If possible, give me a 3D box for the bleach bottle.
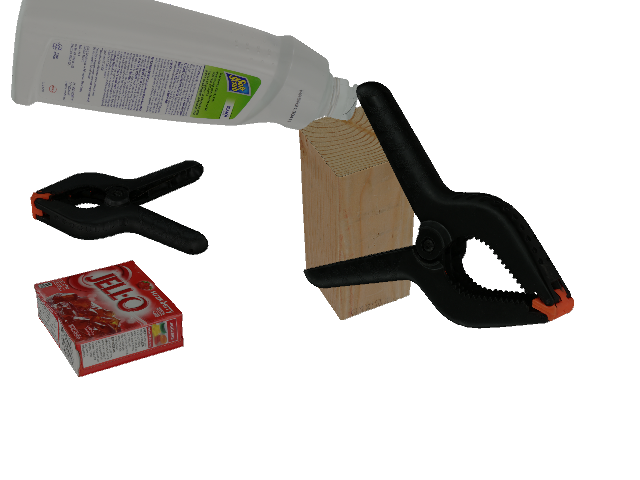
[{"bbox_3d":[-0.098,-0.125,0.799,0.250,0.068,0.103,11,-34,-12],"label":"bleach bottle"}]

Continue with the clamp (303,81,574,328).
[{"bbox_3d":[0.082,-0.010,0.741,0.210,0.165,0.036,24,25,34],"label":"clamp"}]

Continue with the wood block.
[{"bbox_3d":[0.039,-0.028,1.113,0.090,0.206,0.091,-19,47,-17],"label":"wood block"}]

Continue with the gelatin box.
[{"bbox_3d":[-0.142,0.049,0.710,0.073,0.030,0.089,-14,30,-26],"label":"gelatin box"}]

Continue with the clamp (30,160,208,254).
[{"bbox_3d":[-0.188,-0.040,1.033,0.171,0.039,0.120,8,39,-5],"label":"clamp"}]
